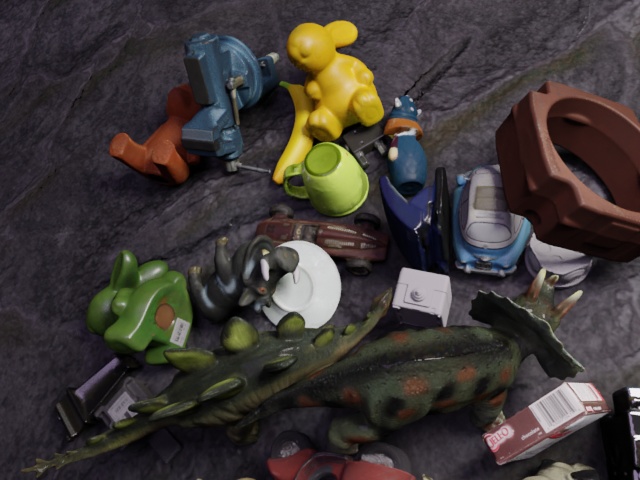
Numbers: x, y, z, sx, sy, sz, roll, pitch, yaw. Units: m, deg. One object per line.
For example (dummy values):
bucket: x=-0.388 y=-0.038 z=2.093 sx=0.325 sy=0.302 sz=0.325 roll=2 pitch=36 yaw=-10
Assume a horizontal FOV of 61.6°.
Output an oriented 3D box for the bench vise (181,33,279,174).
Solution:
bench vise: x=-0.131 y=-0.236 z=0.875 sx=0.129 sy=0.223 sz=0.240 roll=-1 pitch=33 yaw=33

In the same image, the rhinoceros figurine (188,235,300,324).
rhinoceros figurine: x=-0.108 y=0.053 z=0.741 sx=0.190 sy=0.073 sz=0.112 roll=-33 pitch=58 yaw=33

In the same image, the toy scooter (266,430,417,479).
toy scooter: x=0.016 y=0.301 z=0.622 sx=0.184 sy=0.075 sz=0.135 roll=1 pitch=51 yaw=18

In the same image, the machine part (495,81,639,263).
machine part: x=0.321 y=-0.081 z=0.650 sx=0.201 sy=0.087 sz=0.201 roll=12 pitch=57 yaw=-14

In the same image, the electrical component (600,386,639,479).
electrical component: x=0.335 y=0.221 z=0.551 sx=0.058 sy=0.114 sz=0.134 roll=-1 pitch=66 yaw=11

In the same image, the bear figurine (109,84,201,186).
bear figurine: x=-0.243 y=-0.194 z=0.900 sx=0.120 sy=0.131 sz=0.196 roll=15 pitch=78 yaw=17

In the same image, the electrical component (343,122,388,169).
electrical component: x=0.068 y=-0.158 z=0.848 sx=0.063 sy=0.021 sz=0.094 roll=-29 pitch=63 yaw=3

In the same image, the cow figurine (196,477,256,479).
cow figurine: x=-0.148 y=0.343 z=0.633 sx=0.195 sy=0.127 sz=0.085 roll=-32 pitch=65 yaw=4

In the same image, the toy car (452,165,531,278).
toy car: x=0.223 y=-0.038 z=0.706 sx=0.109 sy=0.102 sz=0.161 roll=8 pitch=68 yaw=21

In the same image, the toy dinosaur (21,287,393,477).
toy dinosaur: x=-0.115 y=0.177 z=0.657 sx=0.471 sy=0.198 sz=0.105 roll=-30 pitch=59 yaw=0

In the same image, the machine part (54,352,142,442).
machine part: x=-0.327 y=0.220 z=0.786 sx=0.139 sy=0.039 sz=0.084 roll=-44 pitch=48 yaw=-5

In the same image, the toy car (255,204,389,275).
toy car: x=-0.002 y=-0.002 z=0.785 sx=0.202 sy=0.053 sz=0.089 roll=6 pitch=66 yaw=20

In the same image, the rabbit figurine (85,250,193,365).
rabbit figurine: x=-0.282 y=0.096 z=0.790 sx=0.170 sy=0.121 sz=0.159 roll=-2 pitch=72 yaw=32

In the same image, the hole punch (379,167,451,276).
hole punch: x=0.128 y=-0.022 z=0.714 sx=0.092 sy=0.142 sz=0.116 roll=-3 pitch=53 yaw=13

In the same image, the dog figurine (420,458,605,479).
dog figurine: x=0.212 y=0.325 z=0.560 sx=0.191 sy=0.121 sz=0.172 roll=-2 pitch=100 yaw=-3

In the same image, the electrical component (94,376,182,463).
electrical component: x=-0.247 y=0.257 z=0.745 sx=0.075 sy=0.047 sz=0.119 roll=-46 pitch=61 yaw=-6

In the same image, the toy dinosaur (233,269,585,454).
toy dinosaur: x=0.113 y=0.140 z=0.579 sx=0.405 sy=0.192 sz=0.131 roll=-10 pitch=49 yaw=-18

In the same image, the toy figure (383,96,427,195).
toy figure: x=0.125 y=-0.145 z=0.802 sx=0.058 sy=0.064 sz=0.154 roll=-12 pitch=65 yaw=21

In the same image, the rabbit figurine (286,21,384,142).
rabbit figurine: x=0.017 y=-0.262 z=0.815 sx=0.122 sy=0.173 sz=0.162 roll=-12 pitch=54 yaw=35
